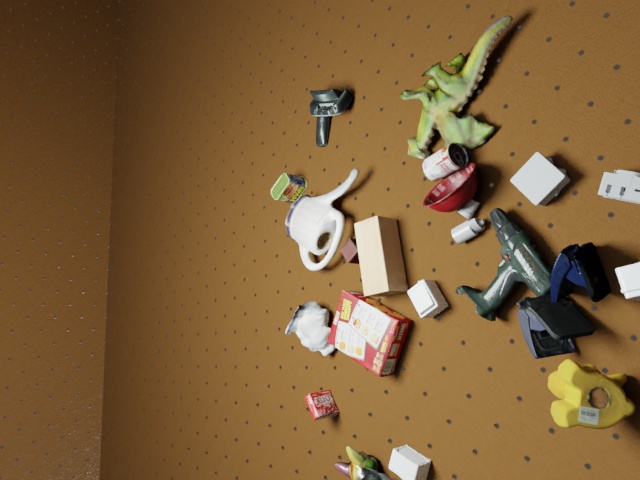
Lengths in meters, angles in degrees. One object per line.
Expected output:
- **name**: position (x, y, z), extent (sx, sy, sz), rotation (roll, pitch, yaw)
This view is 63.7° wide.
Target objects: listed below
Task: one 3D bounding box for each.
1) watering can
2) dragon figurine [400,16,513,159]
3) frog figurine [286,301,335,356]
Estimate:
- **watering can**: position (0.005, -0.080, 1.599), extent (0.227, 0.104, 0.345), rotation (30, 105, 44)
- **dragon figurine**: position (0.363, -0.351, 1.322), extent (0.404, 0.123, 0.244), rotation (-34, 78, 38)
- **frog figurine**: position (-0.011, 0.271, 1.577), extent (0.160, 0.123, 0.136), rotation (30, 98, 6)
